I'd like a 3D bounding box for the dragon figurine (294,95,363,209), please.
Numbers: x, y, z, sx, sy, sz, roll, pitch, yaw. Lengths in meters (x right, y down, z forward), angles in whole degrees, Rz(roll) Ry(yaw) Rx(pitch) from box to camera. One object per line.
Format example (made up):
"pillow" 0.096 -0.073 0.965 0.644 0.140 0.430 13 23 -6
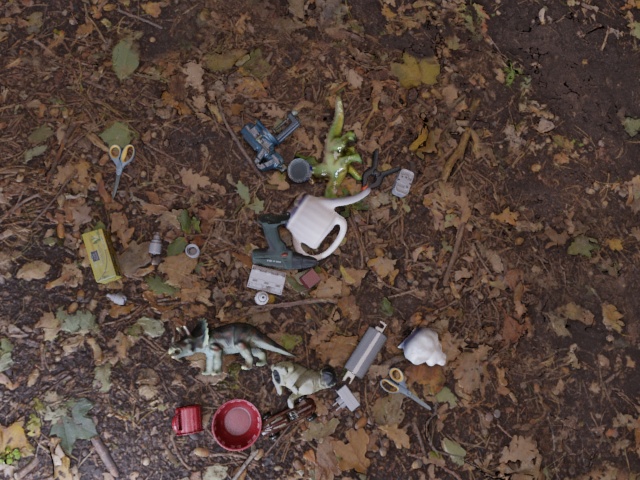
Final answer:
"dragon figurine" 0.021 -0.309 1.884 0.243 0.121 0.413 -16 82 -1

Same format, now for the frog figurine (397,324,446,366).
"frog figurine" 0.369 0.382 1.790 0.160 0.120 0.139 40 58 12

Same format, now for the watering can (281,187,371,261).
"watering can" 0.005 -0.091 1.806 0.224 0.105 0.344 35 103 1
